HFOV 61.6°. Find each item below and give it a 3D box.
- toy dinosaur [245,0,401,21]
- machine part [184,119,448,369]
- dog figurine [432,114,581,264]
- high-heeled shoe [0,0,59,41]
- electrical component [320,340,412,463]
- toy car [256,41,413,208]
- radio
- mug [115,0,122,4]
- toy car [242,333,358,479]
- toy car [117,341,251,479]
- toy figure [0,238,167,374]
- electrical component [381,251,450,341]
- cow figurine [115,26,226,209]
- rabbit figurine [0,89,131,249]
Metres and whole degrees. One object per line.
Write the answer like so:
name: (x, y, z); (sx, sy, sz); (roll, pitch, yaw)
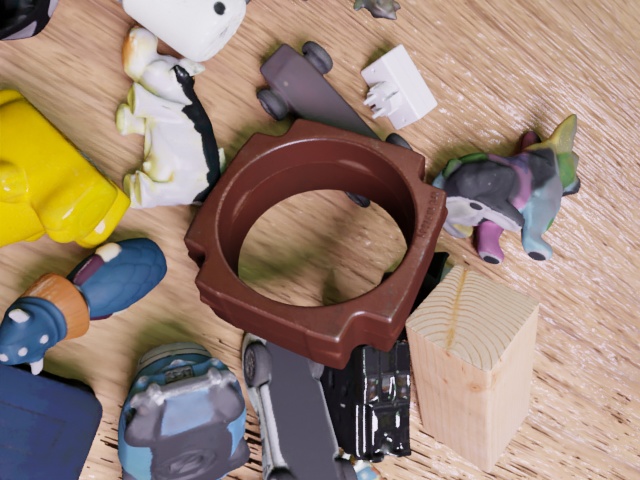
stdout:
toy dinosaur: (-0.107, -0.365, 0.529); (0.471, 0.105, 0.198); (36, 72, -15)
machine part: (-0.001, -0.001, 0.491); (0.201, 0.087, 0.201); (20, 62, 16)
dog figurine: (0.248, -0.086, 0.682); (0.191, 0.108, 0.219); (37, 64, -16)
high-heeled shoe: (-0.266, -0.187, 0.397); (0.086, 0.145, 0.248); (34, 71, -21)
electrical component: (0.034, 0.138, 0.533); (0.058, 0.115, 0.134); (2, 82, -33)
toy car: (0.017, -0.125, 0.591); (0.202, 0.053, 0.089); (43, 87, -16)
radio: (-0.288, 0.138, 0.389); (0.229, 0.073, 0.131); (28, 71, -24)
mug: (-0.178, -0.252, 0.467); (0.081, 0.107, 0.109); (-26, 63, 10)
toy car: (-0.023, 0.168, 0.495); (0.073, 0.056, 0.202); (2, 55, -29)
toy car: (-0.122, 0.141, 0.453); (0.109, 0.161, 0.103); (-12, 45, -21)
toy figure: (-0.193, 0.048, 0.435); (0.154, 0.058, 0.064); (-37, 109, -49)
electrical component: (0.105, 0.058, 0.602); (0.047, 0.075, 0.119); (31, 75, -22)
cow figurine: (-0.135, -0.111, 0.500); (0.098, 0.068, 0.167); (-3, 88, -33)
rabbit figurine: (-0.256, -0.022, 0.404); (0.162, 0.122, 0.173); (42, 86, -16)
